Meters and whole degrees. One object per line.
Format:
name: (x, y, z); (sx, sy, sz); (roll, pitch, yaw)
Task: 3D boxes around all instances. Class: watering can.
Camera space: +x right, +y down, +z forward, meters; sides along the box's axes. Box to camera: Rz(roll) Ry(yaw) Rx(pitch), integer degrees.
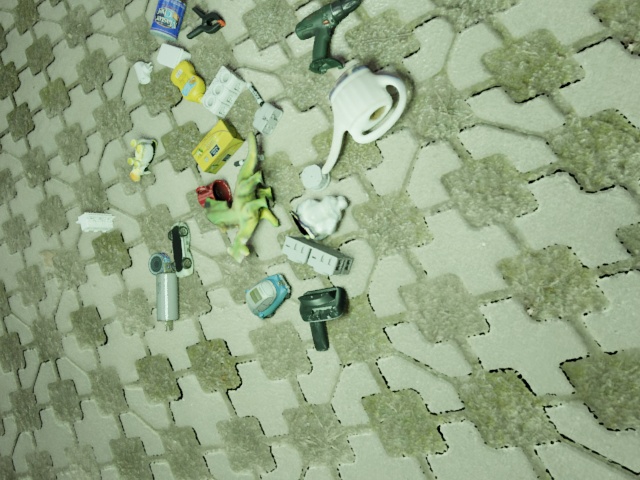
watering can: (0.093, -0.369, 1.514); (0.344, 0.103, 0.228); (-38, 67, 21)

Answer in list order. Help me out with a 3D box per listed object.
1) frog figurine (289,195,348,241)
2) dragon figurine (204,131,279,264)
frog figurine: (0.005, -0.078, 1.554); (0.161, 0.120, 0.139); (-36, 54, -16)
dragon figurine: (-0.269, -0.128, 1.656); (0.242, 0.121, 0.414); (-17, 77, 12)
